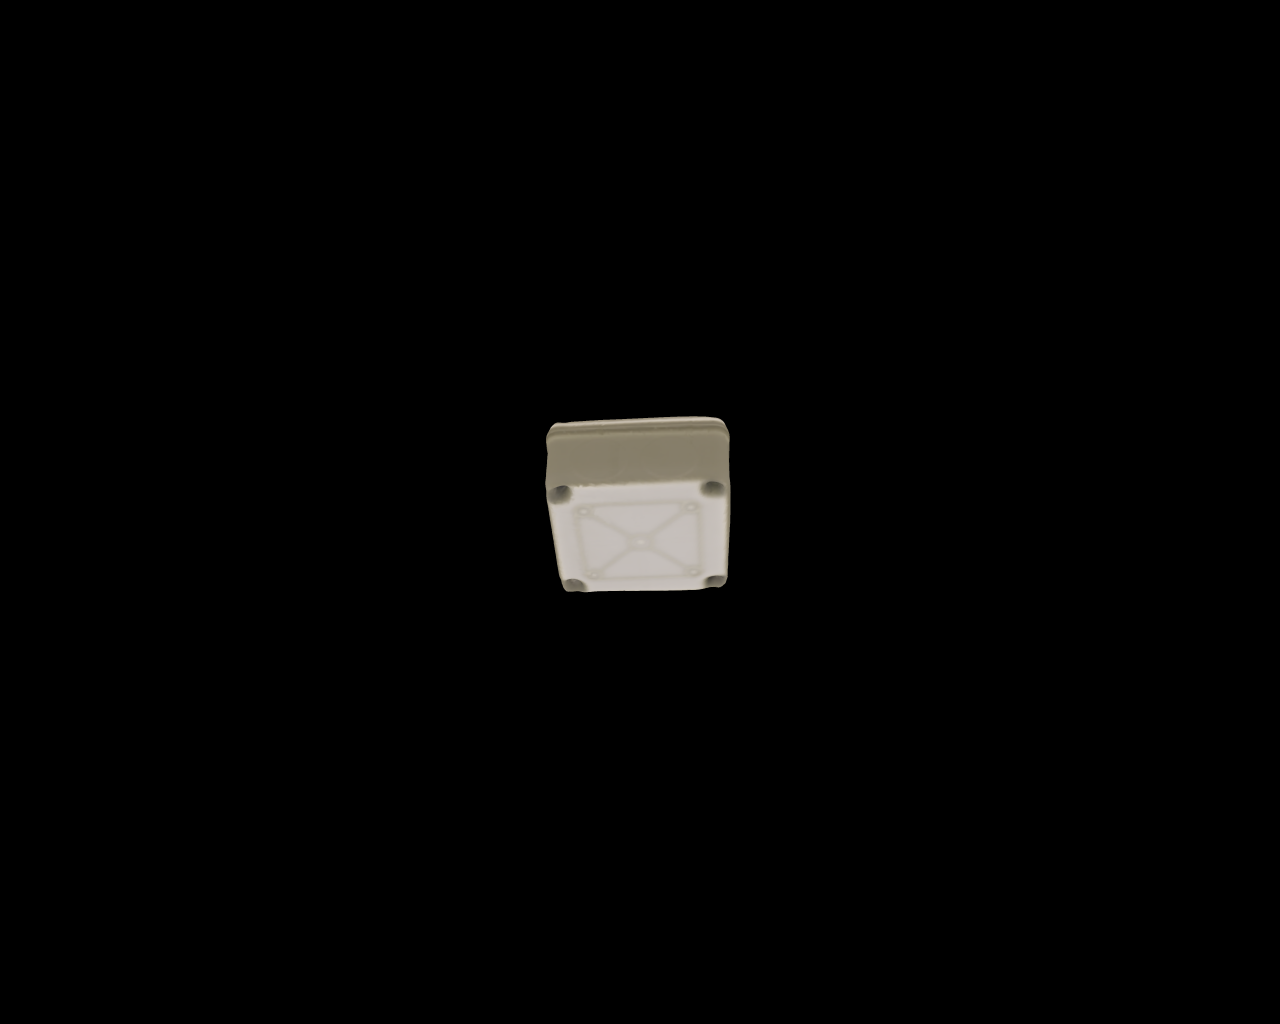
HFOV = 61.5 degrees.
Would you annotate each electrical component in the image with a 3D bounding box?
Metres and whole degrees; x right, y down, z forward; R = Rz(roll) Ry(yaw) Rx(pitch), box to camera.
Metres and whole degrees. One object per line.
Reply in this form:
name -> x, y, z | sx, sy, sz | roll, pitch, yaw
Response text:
electrical component -> 0.001, -0.003, 0.650 | 0.109, 0.056, 0.108 | -2, -40, 2
